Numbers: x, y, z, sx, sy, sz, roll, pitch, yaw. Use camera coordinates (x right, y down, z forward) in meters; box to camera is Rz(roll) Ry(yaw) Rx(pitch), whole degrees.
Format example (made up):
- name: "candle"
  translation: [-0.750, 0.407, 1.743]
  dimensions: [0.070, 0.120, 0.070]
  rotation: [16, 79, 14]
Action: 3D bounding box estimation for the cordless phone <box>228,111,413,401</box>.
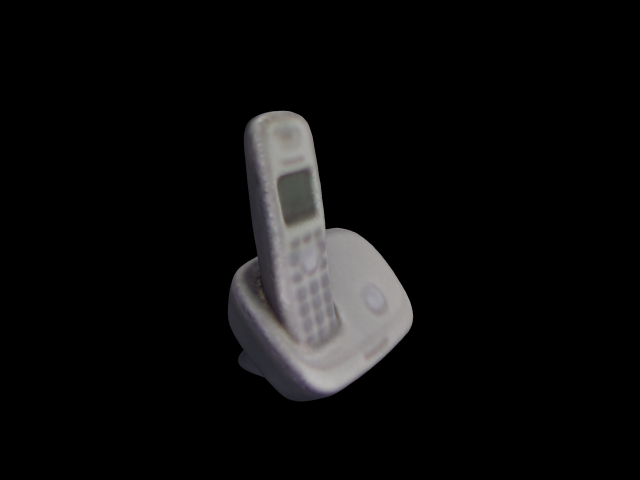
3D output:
- name: "cordless phone"
  translation: [0.004, 0.001, 0.400]
  dimensions: [0.093, 0.185, 0.148]
  rotation: [12, 23, 31]
